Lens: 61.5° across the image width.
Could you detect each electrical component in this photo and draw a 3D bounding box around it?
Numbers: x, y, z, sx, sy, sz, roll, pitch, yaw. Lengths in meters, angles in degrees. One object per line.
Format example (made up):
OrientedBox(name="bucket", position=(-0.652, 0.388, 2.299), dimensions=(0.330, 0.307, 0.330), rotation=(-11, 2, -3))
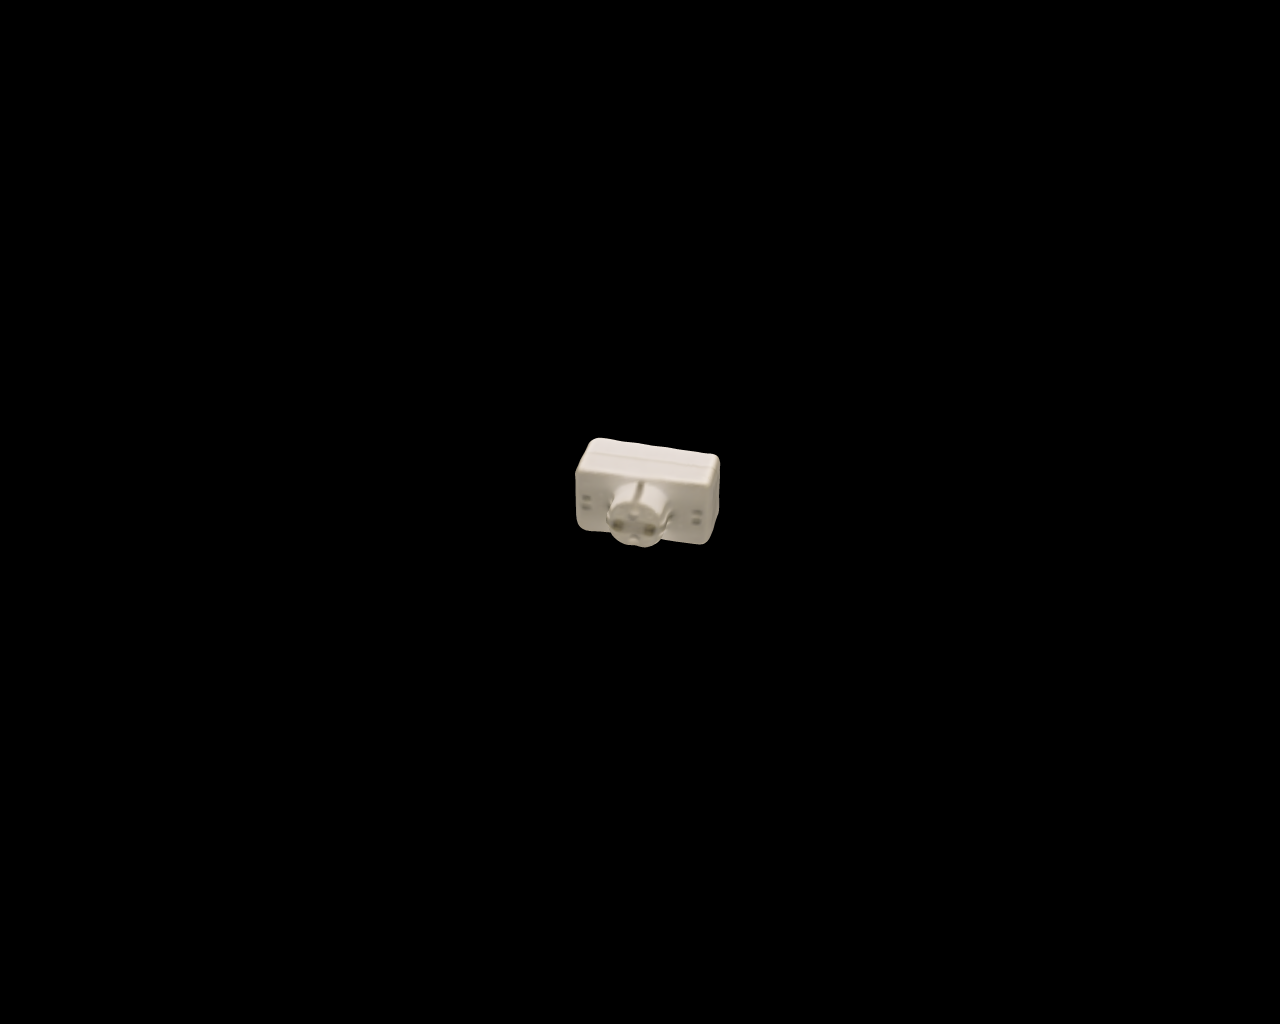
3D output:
OrientedBox(name="electrical component", position=(0.001, -0.003, 0.650), dimensions=(0.083, 0.047, 0.076), rotation=(8, 36, 11))
